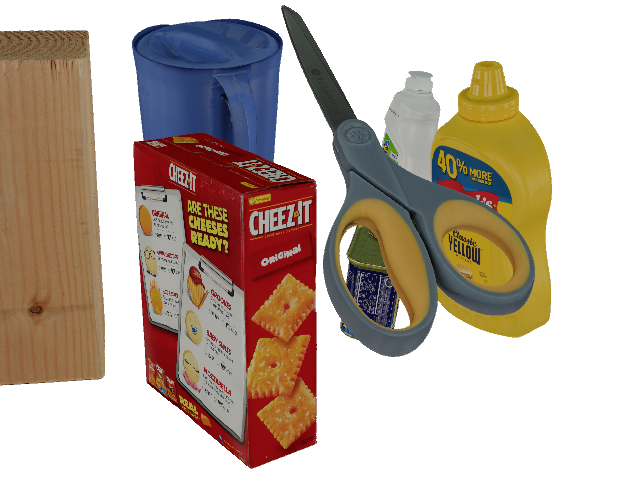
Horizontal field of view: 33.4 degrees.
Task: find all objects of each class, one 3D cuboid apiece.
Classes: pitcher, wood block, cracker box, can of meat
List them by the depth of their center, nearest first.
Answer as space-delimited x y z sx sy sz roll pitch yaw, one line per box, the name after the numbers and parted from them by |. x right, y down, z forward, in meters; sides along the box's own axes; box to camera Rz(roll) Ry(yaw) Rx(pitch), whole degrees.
-0.186 -0.021 0.671 0.090 0.206 0.090 -2 22 -10 | wood block
-0.072 0.039 0.816 0.071 0.214 0.164 -14 25 -34 | cracker box
-0.099 -0.072 0.990 0.145 0.243 0.149 12 32 18 | pitcher
0.053 0.041 1.037 0.057 0.084 0.102 10 24 6 | can of meat

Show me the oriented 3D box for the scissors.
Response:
0.035 -0.036 0.471 0.096 0.202 0.016 2 -40 -10 | scissors

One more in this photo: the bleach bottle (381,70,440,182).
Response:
0.102 -0.069 1.242 0.068 0.251 0.103 -2 23 -22 | bleach bottle

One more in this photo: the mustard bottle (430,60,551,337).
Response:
0.119 -0.032 0.750 0.058 0.192 0.096 -21 32 -29 | mustard bottle
